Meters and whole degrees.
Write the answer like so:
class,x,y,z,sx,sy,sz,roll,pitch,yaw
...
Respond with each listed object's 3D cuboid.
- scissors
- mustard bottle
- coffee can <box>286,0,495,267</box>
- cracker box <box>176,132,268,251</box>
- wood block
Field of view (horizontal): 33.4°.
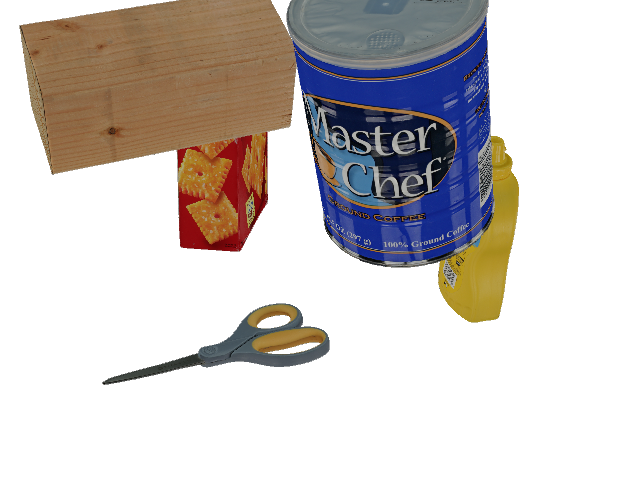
class,x,y,z,sx,sy,sz,roll,pitch,yaw
scissors,-0.093,0.093,0.966,0.201,0.016,0.096,-5,29,-5
mustard bottle,0.160,-0.018,1.071,0.058,0.192,0.096,-6,37,-12
coffee can,0.043,-0.070,0.586,0.103,0.140,0.103,-6,42,5
cracker box,-0.096,-0.116,1.093,0.072,0.214,0.164,5,21,6
wood block,-0.132,-0.134,0.885,0.205,0.090,0.091,-13,-37,-17
